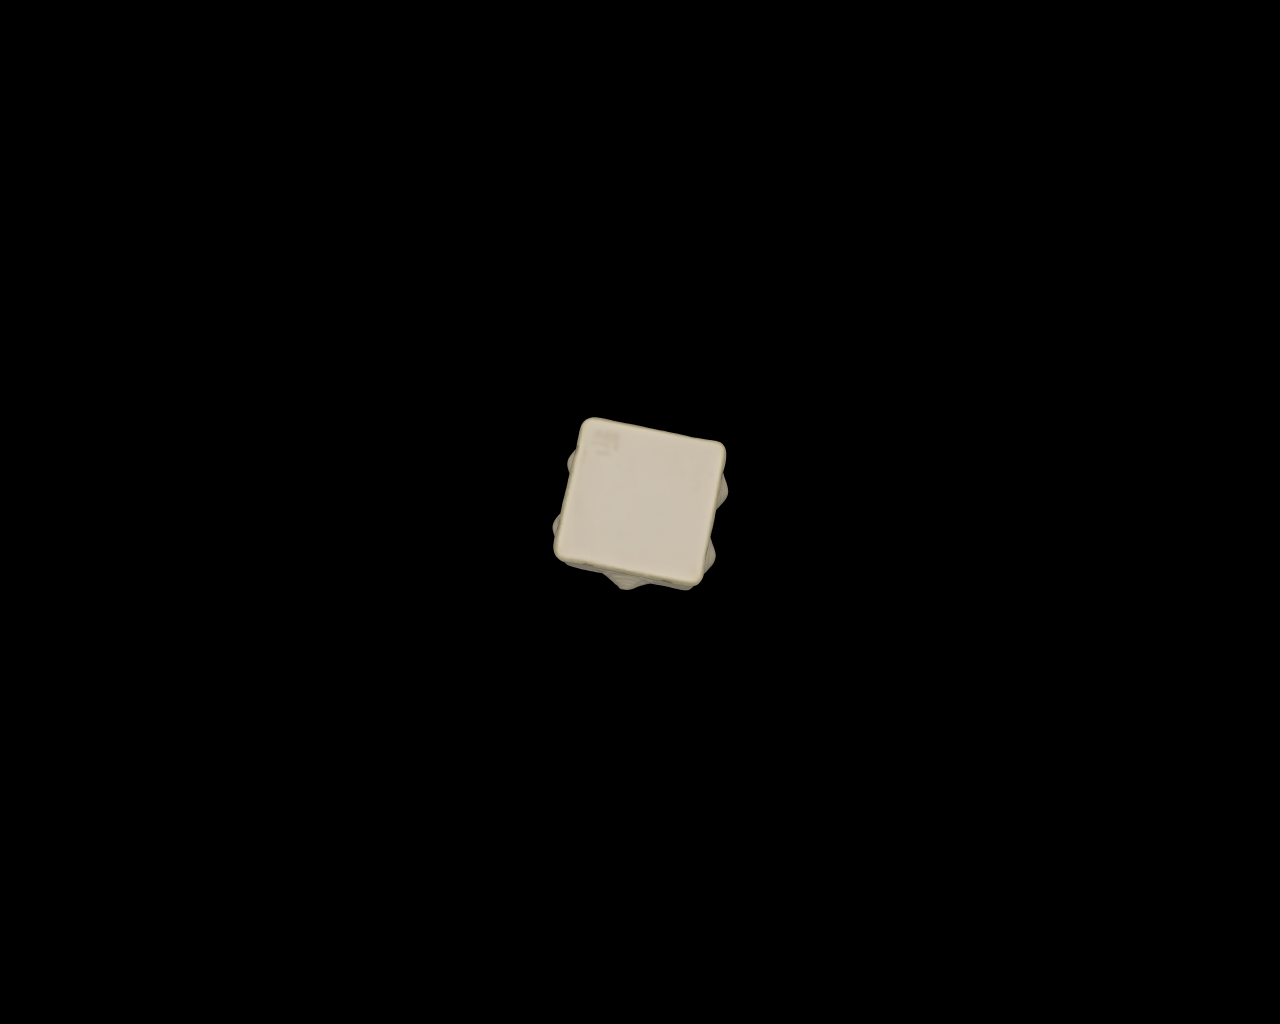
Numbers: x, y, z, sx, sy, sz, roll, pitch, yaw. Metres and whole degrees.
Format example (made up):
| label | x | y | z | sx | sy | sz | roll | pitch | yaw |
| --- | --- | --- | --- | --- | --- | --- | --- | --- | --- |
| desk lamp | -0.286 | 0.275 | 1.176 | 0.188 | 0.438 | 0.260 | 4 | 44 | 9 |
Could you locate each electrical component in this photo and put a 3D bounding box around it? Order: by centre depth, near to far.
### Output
| label | x | y | z | sx | sy | sz | roll | pitch | yaw |
| --- | --- | --- | --- | --- | --- | --- | --- | --- | --- |
| electrical component | 0.001 | -0.003 | 0.650 | 0.100 | 0.100 | 0.048 | 11 | -11 | 2 |
